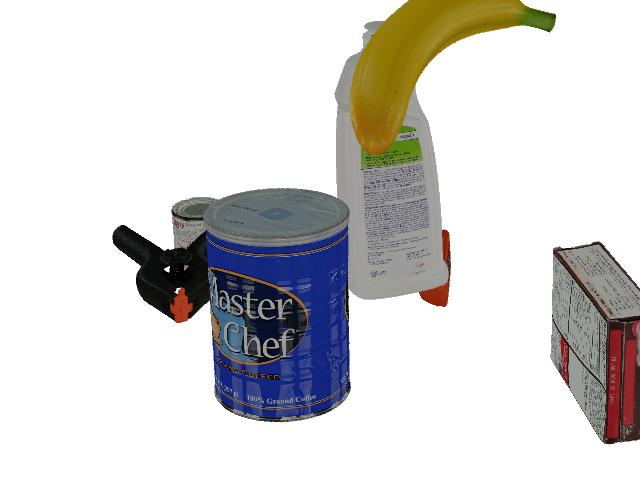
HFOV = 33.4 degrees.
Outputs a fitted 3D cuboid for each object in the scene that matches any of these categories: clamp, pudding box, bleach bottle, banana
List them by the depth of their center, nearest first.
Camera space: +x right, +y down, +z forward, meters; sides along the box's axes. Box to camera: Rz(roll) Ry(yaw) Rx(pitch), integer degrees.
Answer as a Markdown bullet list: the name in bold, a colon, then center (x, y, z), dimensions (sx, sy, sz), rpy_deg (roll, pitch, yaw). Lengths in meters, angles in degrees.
- **banana**: center (0.068, -0.118, 0.648), dimensions (0.070, 0.037, 0.197), rpy_deg (33, 51, 25)
- **pudding box**: center (0.183, 0.064, 0.693), dimensions (0.039, 0.090, 0.113), rpy_deg (-6, 24, -6)
- **bleach bottle**: center (0.065, -0.073, 0.964), dimensions (0.102, 0.251, 0.068), rpy_deg (-11, 28, -15)
- **clamp**: center (-0.133, 0.023, 1.054), dimensions (0.120, 0.039, 0.171), rpy_deg (-13, 33, -14)

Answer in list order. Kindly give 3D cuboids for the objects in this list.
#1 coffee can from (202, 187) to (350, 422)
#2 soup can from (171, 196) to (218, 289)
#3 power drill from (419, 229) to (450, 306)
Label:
- **coffee can**: center (-0.030, 0.044, 0.770), dimensions (0.103, 0.140, 0.103), rpy_deg (-1, 21, 0)
- **soup can**: center (-0.150, 0.005, 1.328), dimensions (0.068, 0.102, 0.068), rpy_deg (-1, 25, 0)
- **power drill**: center (0.050, 0.037, 1.194), dimensions (0.188, 0.057, 0.184), rpy_deg (1, 29, 11)
